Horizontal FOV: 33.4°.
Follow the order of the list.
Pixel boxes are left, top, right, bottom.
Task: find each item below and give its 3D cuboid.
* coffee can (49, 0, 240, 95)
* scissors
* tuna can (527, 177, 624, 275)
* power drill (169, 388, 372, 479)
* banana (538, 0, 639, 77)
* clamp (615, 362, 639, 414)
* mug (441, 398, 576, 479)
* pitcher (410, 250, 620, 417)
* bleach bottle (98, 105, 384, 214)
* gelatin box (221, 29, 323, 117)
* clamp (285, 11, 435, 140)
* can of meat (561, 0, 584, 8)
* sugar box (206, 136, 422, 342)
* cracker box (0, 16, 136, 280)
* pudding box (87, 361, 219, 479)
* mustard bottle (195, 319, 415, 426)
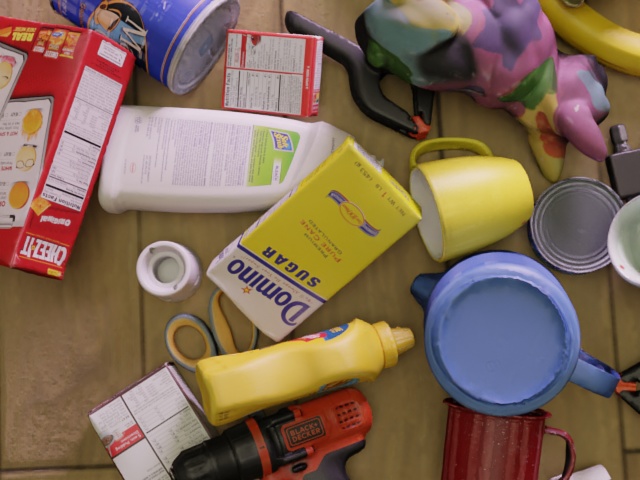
[{"bbox_3d":[-0.159,-0.213,0.974,0.140,0.103,0.103,34,87,7],"label":"coffee can"},{"bbox_3d":[-0.085,0.142,0.972,0.096,0.016,0.202,-10,82,1],"label":"scissors"},{"bbox_3d":[0.230,-0.012,0.956,0.086,0.033,0.086,0,84,4],"label":"tuna can"},{"bbox_3d":[-0.019,0.239,0.920,0.184,0.057,0.187,-18,85,-14],"label":"power drill"},{"bbox_3d":[0.264,-0.193,0.970,0.198,0.037,0.069,21,81,2],"label":"banana"},{"bbox_3d":[0.362,0.147,0.927,0.210,0.036,0.164,-1,85,7],"label":"clamp"},{"bbox_3d":[0.159,0.184,0.914,0.117,0.093,0.081,6,89,3],"label":"mug"},{"bbox_3d":[0.152,0.076,0.847,0.149,0.242,0.145,-17,86,8],"label":"pitcher"},{"bbox_3d":[-0.068,-0.064,0.972,0.251,0.068,0.102,6,84,3],"label":"bleach bottle"},{"bbox_3d":[-0.044,-0.153,0.978,0.089,0.030,0.073,8,102,18],"label":"gelatin box"},{"bbox_3d":[0.044,-0.166,0.985,0.120,0.039,0.171,-21,78,3],"label":"clamp"},{"bbox_3d":[0.237,-0.263,0.943,0.083,0.057,0.102,-22,64,-22],"label":"can of meat"},{"bbox_3d":[-0.006,0.001,0.934,0.176,0.048,0.093,-43,100,14],"label":"sugar box"},{"bbox_3d":[-0.269,-0.087,0.956,0.164,0.072,0.214,15,85,35],"label":"cracker box"},{"bbox_3d":[-0.144,0.180,0.963,0.090,0.039,0.113,-32,85,-2],"label":"pudding box"},{"bbox_3d":[-0.009,0.109,0.926,0.191,0.096,0.058,-14,83,-12],"label":"mustard bottle"}]
